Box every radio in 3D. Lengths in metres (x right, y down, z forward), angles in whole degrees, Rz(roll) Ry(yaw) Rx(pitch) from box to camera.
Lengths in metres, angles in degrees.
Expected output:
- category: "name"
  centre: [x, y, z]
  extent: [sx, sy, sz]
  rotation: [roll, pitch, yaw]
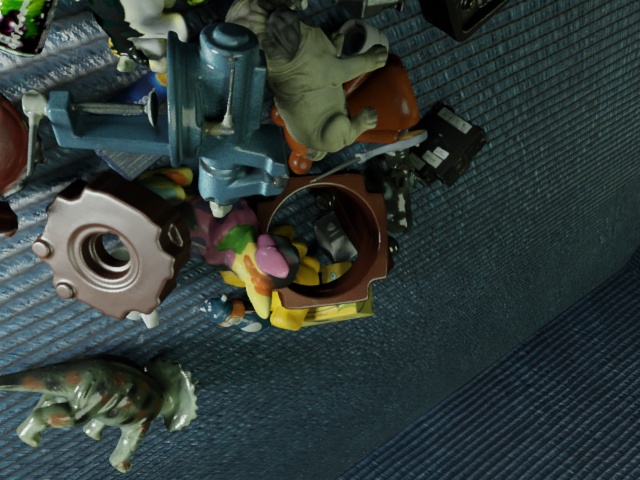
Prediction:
- category: "radio"
  centre: [0.183, -0.377, 0.693]
  extent: [0.131, 0.073, 0.229]
  rotation: [-44, 147, 4]

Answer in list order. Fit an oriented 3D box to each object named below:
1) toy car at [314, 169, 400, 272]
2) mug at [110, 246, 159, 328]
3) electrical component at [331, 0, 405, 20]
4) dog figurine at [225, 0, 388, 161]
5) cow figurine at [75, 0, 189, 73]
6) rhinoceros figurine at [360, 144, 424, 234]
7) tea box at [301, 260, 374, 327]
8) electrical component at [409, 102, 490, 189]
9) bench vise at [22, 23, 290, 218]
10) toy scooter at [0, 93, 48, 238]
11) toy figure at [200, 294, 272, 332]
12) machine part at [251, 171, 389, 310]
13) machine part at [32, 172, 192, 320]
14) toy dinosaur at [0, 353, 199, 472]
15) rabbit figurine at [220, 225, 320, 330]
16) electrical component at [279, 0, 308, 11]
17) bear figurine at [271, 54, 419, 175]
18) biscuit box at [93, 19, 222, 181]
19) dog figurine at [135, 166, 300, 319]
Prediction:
- category: "toy car"
  centre: [0.064, -0.026, 0.921]
  extent: [0.089, 0.053, 0.202]
  rotation: [-40, 109, -28]
- category: "mug"
  centre: [-0.253, 0.075, 0.759]
  extent: [0.081, 0.110, 0.107]
  rotation: [-29, 160, -27]
- category: "electrical component"
  centre: [0.055, -0.314, 0.660]
  extent: [0.119, 0.048, 0.074]
  rotation: [-23, 143, -25]
- category: "dog figurine"
  centre: [-0.035, -0.170, 0.603]
  extent: [0.190, 0.121, 0.172]
  rotation: [-9, 112, -44]
- category: "cow figurine"
  centre: [-0.175, -0.211, 0.498]
  extent: [0.098, 0.068, 0.167]
  rotation: [-22, 163, -23]
- category: "rhinoceros figurine"
  centre: [0.124, -0.099, 0.927]
  extent: [0.073, 0.112, 0.190]
  rotation: [-19, 122, -23]
- category: "tea box"
  centre: [0.009, 0.102, 0.991]
  extent: [0.170, 0.098, 0.068]
  rotation: [-17, 161, 33]
- category: "electrical component"
  centre: [0.209, -0.160, 0.943]
  extent: [0.134, 0.115, 0.058]
  rotation: [-46, 143, 8]
- category: "bench vise"
  centre: [-0.148, -0.107, 0.520]
  extent: [0.241, 0.129, 0.223]
  rotation: [-1, 153, -14]
- category: "toy scooter"
  centre: [-0.338, -0.058, 0.532]
  extent: [0.184, 0.075, 0.135]
  rotation: [-43, 147, 9]
- category: "toy figure"
  centre: [-0.148, 0.133, 0.975]
  extent: [0.154, 0.058, 0.064]
  rotation: [19, 109, -53]
- category: "machine part"
  centre: [-0.002, -0.002, 0.826]
  extent: [0.201, 0.087, 0.201]
  rotation: [-6, 101, -11]
- category: "machine part"
  centre: [-0.244, 0.011, 0.635]
  extent: [0.179, 0.179, 0.056]
  rotation: [-59, -174, 26]
- category: "toy dinosaur"
  centre: [-0.341, 0.246, 0.865]
  extent: [0.192, 0.131, 0.404]
  rotation: [-50, 144, -9]
- category: "rabbit figurine"
  centre: [-0.082, 0.058, 0.908]
  extent: [0.173, 0.122, 0.162]
  rotation: [27, 107, -36]
- category: "electrical component"
  centre: [-0.036, -0.297, 0.587]
  extent: [0.078, 0.045, 0.102]
  rotation: [-32, 147, -11]
- category: "bear figurine"
  centre: [0.039, -0.177, 0.766]
  extent: [0.196, 0.120, 0.132]
  rotation: [-20, -165, 14]
- category: "biscuit box"
  centre: [-0.166, -0.157, 0.606]
  extent: [0.203, 0.059, 0.062]
  rotation: [-39, 148, -4]
- category: "dog figurine"
  centre: [-0.130, 0.004, 0.690]
  extent: [0.191, 0.219, 0.108]
  rotation: [-3, 129, -45]
